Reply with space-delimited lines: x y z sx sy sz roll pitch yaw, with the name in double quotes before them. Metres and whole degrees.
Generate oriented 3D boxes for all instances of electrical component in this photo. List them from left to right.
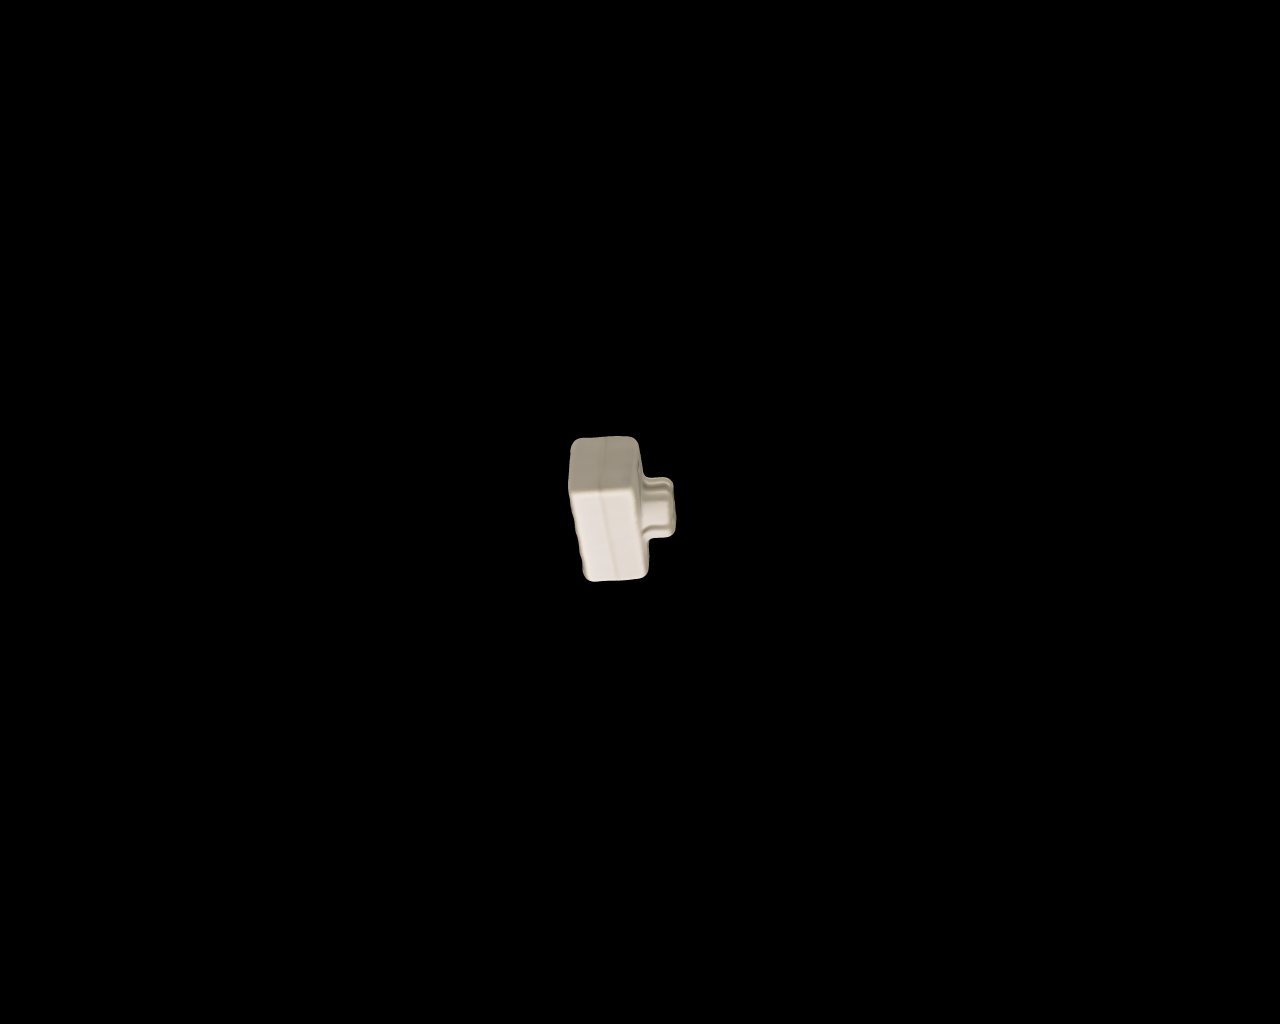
"electrical component" 0.001 -0.003 0.650 0.076 0.047 0.083 -4 -43 4
